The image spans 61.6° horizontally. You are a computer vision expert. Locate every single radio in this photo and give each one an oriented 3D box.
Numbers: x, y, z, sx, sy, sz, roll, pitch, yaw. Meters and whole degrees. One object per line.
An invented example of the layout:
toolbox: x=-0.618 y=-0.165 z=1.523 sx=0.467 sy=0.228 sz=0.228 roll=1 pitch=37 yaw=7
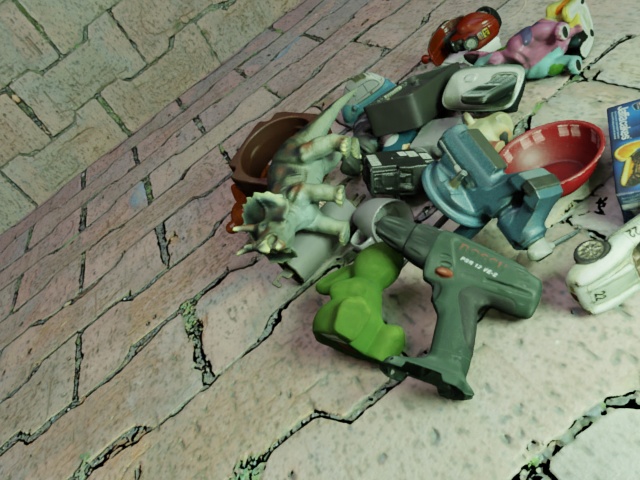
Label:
radio: x=0.201 y=-0.295 z=1.128 sx=0.131 sy=0.073 sz=0.229 roll=-4 pitch=26 yaw=43

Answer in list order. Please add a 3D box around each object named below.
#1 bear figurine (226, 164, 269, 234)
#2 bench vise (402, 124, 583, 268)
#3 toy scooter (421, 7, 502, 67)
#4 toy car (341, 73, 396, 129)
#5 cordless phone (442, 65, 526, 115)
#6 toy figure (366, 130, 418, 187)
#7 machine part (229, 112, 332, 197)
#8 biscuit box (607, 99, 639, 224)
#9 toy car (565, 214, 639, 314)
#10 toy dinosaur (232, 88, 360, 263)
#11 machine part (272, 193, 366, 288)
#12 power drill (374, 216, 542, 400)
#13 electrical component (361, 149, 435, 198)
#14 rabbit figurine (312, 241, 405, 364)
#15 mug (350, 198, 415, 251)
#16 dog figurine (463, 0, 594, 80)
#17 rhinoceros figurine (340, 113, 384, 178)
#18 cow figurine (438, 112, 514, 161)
bear figurine: x=-0.143 y=-0.086 z=1.239 sx=0.120 sy=0.131 sz=0.196 roll=-24 pitch=52 yaw=23
bench vise: x=0.217 y=-0.034 z=0.767 sx=0.129 sy=0.224 sz=0.240 roll=-29 pitch=-17 yaw=-42
toy scooter: x=0.292 y=-0.430 z=1.160 sx=0.135 sy=0.075 sz=0.184 roll=-47 pitch=30 yaw=-16
toy car: x=0.113 y=-0.355 z=1.322 sx=0.162 sy=0.102 sz=0.109 roll=-34 pitch=33 yaw=9
cordless phone: x=0.276 y=-0.262 z=0.972 sx=0.147 sy=0.088 sz=0.184 roll=12 pitch=27 yaw=37
toy figure: x=0.140 y=-0.164 z=1.093 sx=0.154 sy=0.058 sz=0.064 roll=-47 pitch=-8 yaw=-15
machine part: x=-0.073 y=-0.170 z=1.133 sx=0.202 sy=0.087 sz=0.201 roll=14 pitch=63 yaw=34
biscuit box: x=0.434 y=-0.111 z=0.729 sx=0.063 sy=0.059 sz=0.203 roll=-13 pitch=39 yaw=34
toy car: x=0.376 y=0.006 z=0.620 sx=0.202 sy=0.073 sz=0.056 roll=-36 pitch=28 yaw=2
toy dinosaur: x=-0.035 y=-0.112 z=0.961 sx=0.192 sy=0.131 sz=0.405 roll=2 pitch=55 yaw=12
machine part: x=-0.002 y=-0.003 z=0.999 sx=0.243 sy=0.079 sz=0.079 roll=-47 pitch=33 yaw=-14
power drill: x=0.146 y=0.083 z=0.682 sx=0.232 sy=0.085 sz=0.207 roll=19 pitch=60 yaw=17
electrical component: x=0.148 y=-0.125 z=0.988 sx=0.134 sy=0.058 sz=0.115 roll=-4 pitch=26 yaw=-1
rabbit figurine: x=0.068 y=0.083 z=0.789 sx=0.170 sy=0.121 sz=0.159 roll=-62 pitch=19 yaw=-19
mug: x=0.097 y=-0.025 z=0.940 sx=0.109 sy=0.080 sz=0.107 roll=-50 pitch=22 yaw=-6
dog figurine: x=0.402 y=-0.374 z=1.062 sx=0.219 sy=0.108 sz=0.191 roll=-1 pitch=47 yaw=47
rhinoceros figurine: x=0.091 y=-0.215 z=1.188 sx=0.112 sy=0.073 sz=0.190 roll=-13 pitch=38 yaw=31
cow figurine: x=0.262 y=-0.146 z=0.927 sx=0.195 sy=0.085 sz=0.127 roll=-44 pitch=38 yaw=-10
